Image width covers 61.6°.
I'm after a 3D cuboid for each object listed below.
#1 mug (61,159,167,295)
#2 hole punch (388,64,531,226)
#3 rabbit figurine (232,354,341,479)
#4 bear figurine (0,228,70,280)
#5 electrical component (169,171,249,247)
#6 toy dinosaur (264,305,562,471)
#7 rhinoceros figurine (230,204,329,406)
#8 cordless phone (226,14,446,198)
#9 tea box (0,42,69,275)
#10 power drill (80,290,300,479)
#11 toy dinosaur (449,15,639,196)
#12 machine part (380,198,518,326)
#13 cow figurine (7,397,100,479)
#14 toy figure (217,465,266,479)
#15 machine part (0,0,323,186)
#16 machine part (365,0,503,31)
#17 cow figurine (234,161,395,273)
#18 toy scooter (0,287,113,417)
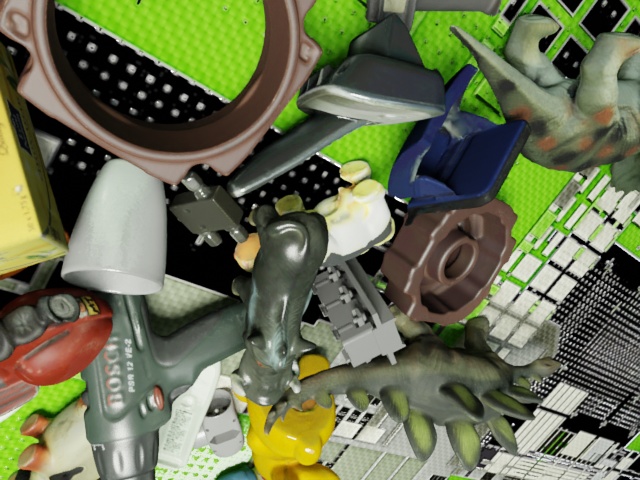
[{"bbox_3d":[-0.173,-0.010,0.473,0.081,0.109,0.107,11,71,-19],"label":"mug"},{"bbox_3d":[0.118,-0.092,0.519,0.092,0.116,0.142,39,67,-21],"label":"hole punch"},{"bbox_3d":[-0.034,0.246,0.663,0.122,0.162,0.173,-9,141,-31],"label":"rabbit figurine"},{"bbox_3d":[-0.310,0.034,0.423,0.196,0.132,0.120,-19,140,-5],"label":"bear figurine"},{"bbox_3d":[-0.110,-0.028,0.512,0.063,0.021,0.093,-7,139,30],"label":"electrical component"},{"bbox_3d":[0.134,0.167,0.641,0.471,0.199,0.105,4,114,-27],"label":"toy dinosaur"},{"bbox_3d":[-0.035,0.060,0.483,0.073,0.112,0.190,5,115,-22],"label":"rhinoceros figurine"},{"bbox_3d":[-0.001,-0.094,0.454,0.184,0.147,0.088,-36,106,-7],"label":"cordless phone"},{"bbox_3d":[-0.250,-0.059,0.369,0.098,0.068,0.169,-20,83,-12],"label":"tea box"},{"bbox_3d":[-0.129,0.142,0.541,0.207,0.086,0.232,-16,85,-22],"label":"power drill"},{"bbox_3d":[0.294,-0.133,0.585,0.405,0.131,0.192,-2,119,-15],"label":"toy dinosaur"},{"bbox_3d":[0.151,0.017,0.626,0.179,0.056,0.179,-20,129,-27],"label":"machine part"},{"bbox_3d":[-0.262,0.236,0.590,0.195,0.086,0.127,-39,124,-2],"label":"cow figurine"},{"bbox_3d":[-0.081,0.347,0.732,0.180,0.082,0.089,-11,141,-24],"label":"toy figure"},{"bbox_3d":[-0.114,-0.159,0.412,0.201,0.087,0.201,33,101,-34],"label":"machine part"},{"bbox_3d":[0.108,-0.233,0.491,0.139,0.039,0.084,-7,113,-17],"label":"machine part"},{"bbox_3d":[-0.003,-0.002,0.566,0.167,0.068,0.098,-29,132,-3],"label":"cow figurine"},{"bbox_3d":[-0.249,0.088,0.402,0.184,0.075,0.135,-30,166,-21],"label":"toy scooter"}]
